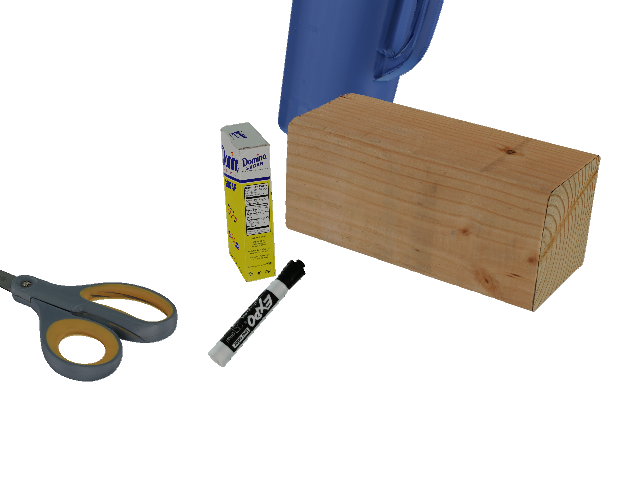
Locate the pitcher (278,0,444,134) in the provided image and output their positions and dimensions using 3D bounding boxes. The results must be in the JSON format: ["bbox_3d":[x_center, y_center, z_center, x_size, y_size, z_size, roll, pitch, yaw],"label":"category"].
[{"bbox_3d":[0.037,-0.211,1.026,0.145,0.243,0.149,11,19,0],"label":"pitcher"}]

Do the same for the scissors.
[{"bbox_3d":[-0.194,0.045,0.697,0.202,0.016,0.096,9,36,12],"label":"scissors"}]

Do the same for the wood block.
[{"bbox_3d":[0.083,-0.035,0.778,0.206,0.090,0.090,19,31,30],"label":"wood block"}]

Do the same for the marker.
[{"bbox_3d":[-0.055,0.064,0.967,0.020,0.121,0.020,37,-18,14],"label":"marker"}]

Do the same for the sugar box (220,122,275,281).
[{"bbox_3d":[-0.090,-0.048,1.318,0.048,0.176,0.093,-12,26,-16],"label":"sugar box"}]
